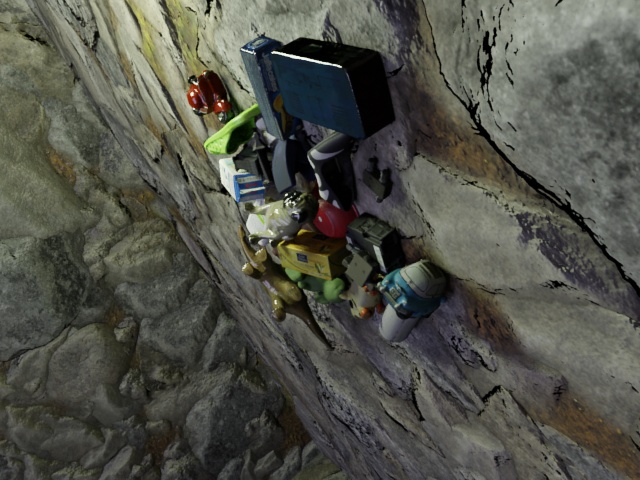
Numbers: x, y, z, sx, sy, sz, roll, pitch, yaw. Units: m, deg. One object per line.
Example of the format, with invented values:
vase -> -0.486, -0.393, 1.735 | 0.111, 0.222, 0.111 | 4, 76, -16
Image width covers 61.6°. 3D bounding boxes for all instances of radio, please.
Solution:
radio -> 0.015, -0.263, 0.915 | 0.230, 0.073, 0.130 | 29, 147, 44

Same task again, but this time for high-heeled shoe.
high-heeled shoe -> 0.045, -0.131, 1.048 | 0.145, 0.086, 0.249 | 52, 164, -5

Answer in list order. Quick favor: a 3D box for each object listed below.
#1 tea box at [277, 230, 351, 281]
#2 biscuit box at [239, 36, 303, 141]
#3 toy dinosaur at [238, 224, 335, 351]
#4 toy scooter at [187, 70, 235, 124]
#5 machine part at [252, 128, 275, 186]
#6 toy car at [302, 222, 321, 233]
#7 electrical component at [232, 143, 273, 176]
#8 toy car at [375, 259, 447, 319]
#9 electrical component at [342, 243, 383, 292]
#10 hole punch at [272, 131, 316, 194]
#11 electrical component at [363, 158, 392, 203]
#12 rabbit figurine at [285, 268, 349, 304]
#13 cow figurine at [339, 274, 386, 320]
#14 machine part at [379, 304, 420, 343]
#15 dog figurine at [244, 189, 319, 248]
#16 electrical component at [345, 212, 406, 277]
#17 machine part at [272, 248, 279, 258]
tea box -> -0.009, 0.033, 1.290 | 0.170, 0.098, 0.068 | 10, 122, 40
biscuit box -> -0.096, -0.306, 1.096 | 0.063, 0.059, 0.202 | 35, 153, 42
toy dinosaur -> -0.096, 0.151, 1.542 | 0.471, 0.105, 0.198 | 56, -175, -5
toy scooter -> -0.290, -0.377, 1.375 | 0.184, 0.075, 0.135 | 29, 149, 41
machine part -> -0.135, -0.193, 1.272 | 0.084, 0.039, 0.138 | -129, 22, -65
toy car -> -0.003, -0.004, 1.376 | 0.202, 0.053, 0.089 | 49, 138, 9
electrical component -> -0.153, -0.203, 1.352 | 0.119, 0.075, 0.047 | 10, 136, 23
toy car -> 0.186, 0.086, 1.037 | 0.103, 0.161, 0.109 | -51, 62, 23
electrical component -> 0.091, 0.061, 1.139 | 0.102, 0.045, 0.078 | 38, 126, 28
hole punch -> -0.066, -0.170, 1.209 | 0.115, 0.092, 0.142 | 59, 162, -5
electrical component -> 0.107, -0.111, 1.022 | 0.063, 0.021, 0.094 | 45, 158, 23
rabbit figurine -> 0.006, 0.118, 1.456 | 0.170, 0.121, 0.159 | 40, 161, 24
cow figurine -> 0.104, 0.123, 1.291 | 0.194, 0.085, 0.127 | 91, 157, -45
machine part -> 0.184, 0.171, 1.219 | 0.079, 0.079, 0.243 | 46, 158, 20
dog figurine -> -0.054, -0.055, 1.222 | 0.191, 0.172, 0.121 | -12, 96, 36
electrical component -> 0.114, 0.008, 1.144 | 0.134, 0.058, 0.114 | 30, 147, 46
machine part -> -0.080, 0.041, 1.605 | 0.179, 0.056, 0.179 | 43, 156, 25
